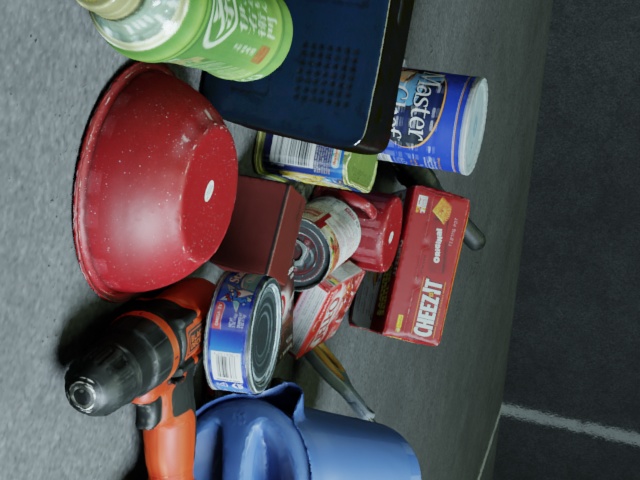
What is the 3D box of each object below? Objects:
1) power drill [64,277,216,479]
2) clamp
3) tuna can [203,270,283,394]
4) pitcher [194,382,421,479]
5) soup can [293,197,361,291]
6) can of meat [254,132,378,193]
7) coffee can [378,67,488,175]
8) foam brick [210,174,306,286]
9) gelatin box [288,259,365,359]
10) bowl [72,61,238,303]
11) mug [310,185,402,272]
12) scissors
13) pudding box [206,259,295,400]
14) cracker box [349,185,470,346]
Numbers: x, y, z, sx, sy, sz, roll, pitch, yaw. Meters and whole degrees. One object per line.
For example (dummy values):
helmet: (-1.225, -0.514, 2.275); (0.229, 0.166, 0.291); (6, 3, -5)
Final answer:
power drill: (-0.116, 0.133, 0.723); (0.184, 0.057, 0.188); (-38, 137, -66)
clamp: (0.127, -0.068, 1.302); (0.036, 0.165, 0.209); (-45, 152, 1)
tuna can: (-0.053, 0.066, 0.757); (0.086, 0.034, 0.086); (6, 90, -77)
pitcher: (-0.014, 0.213, 0.903); (0.242, 0.149, 0.145); (22, 48, -59)
soup can: (-0.006, 0.001, 0.989); (0.102, 0.068, 0.068); (-37, 135, -67)
can of meat: (0.000, -0.076, 0.931); (0.102, 0.084, 0.057); (11, 89, -73)
coffee can: (0.096, -0.129, 1.120); (0.102, 0.140, 0.103); (11, 90, -73)
foam brick: (-0.049, -0.007, 0.869); (0.053, 0.051, 0.078); (42, 60, -71)
gelatin box: (0.001, 0.068, 1.051); (0.073, 0.030, 0.089); (-25, 146, -56)
bowl: (-0.096, -0.034, 0.693); (0.162, 0.055, 0.162); (10, 90, -74)
mug: (0.034, -0.018, 1.086); (0.117, 0.082, 0.093); (71, 34, -59)
scissors: (0.041, 0.169, 1.122); (0.016, 0.201, 0.096); (-40, -171, 6)
pudding box: (-0.059, 0.075, 0.910); (0.113, 0.039, 0.090); (-50, 147, -58)
cracker box: (0.098, 0.031, 1.220); (0.214, 0.072, 0.164); (168, -66, -81)
